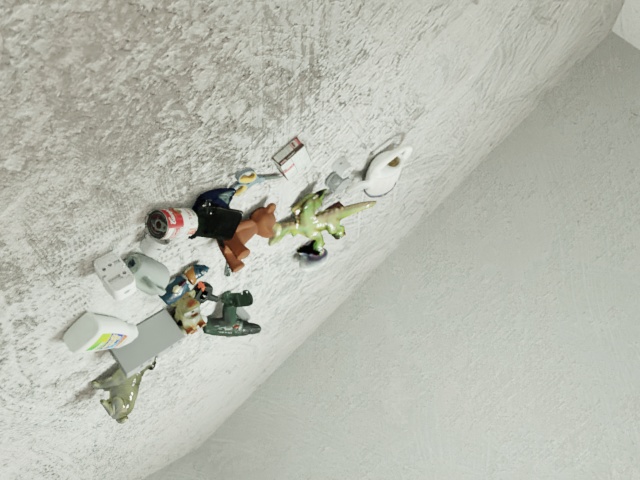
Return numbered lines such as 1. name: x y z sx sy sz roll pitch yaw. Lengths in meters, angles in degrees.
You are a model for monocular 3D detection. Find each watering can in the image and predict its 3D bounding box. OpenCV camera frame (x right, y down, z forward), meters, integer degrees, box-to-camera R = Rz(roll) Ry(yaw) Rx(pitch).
1. watering can: 0.206 -0.229 1.888 0.351 0.105 0.220 -38 163 -21

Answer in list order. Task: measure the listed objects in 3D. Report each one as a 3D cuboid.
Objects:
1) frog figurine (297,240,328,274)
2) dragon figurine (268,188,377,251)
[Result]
1. frog figurine: -0.032 0.085 2.083 0.140 0.123 0.155 -54 161 -38
2. dragon figurine: 0.005 -0.087 1.726 0.412 0.124 0.238 -31 154 -7
